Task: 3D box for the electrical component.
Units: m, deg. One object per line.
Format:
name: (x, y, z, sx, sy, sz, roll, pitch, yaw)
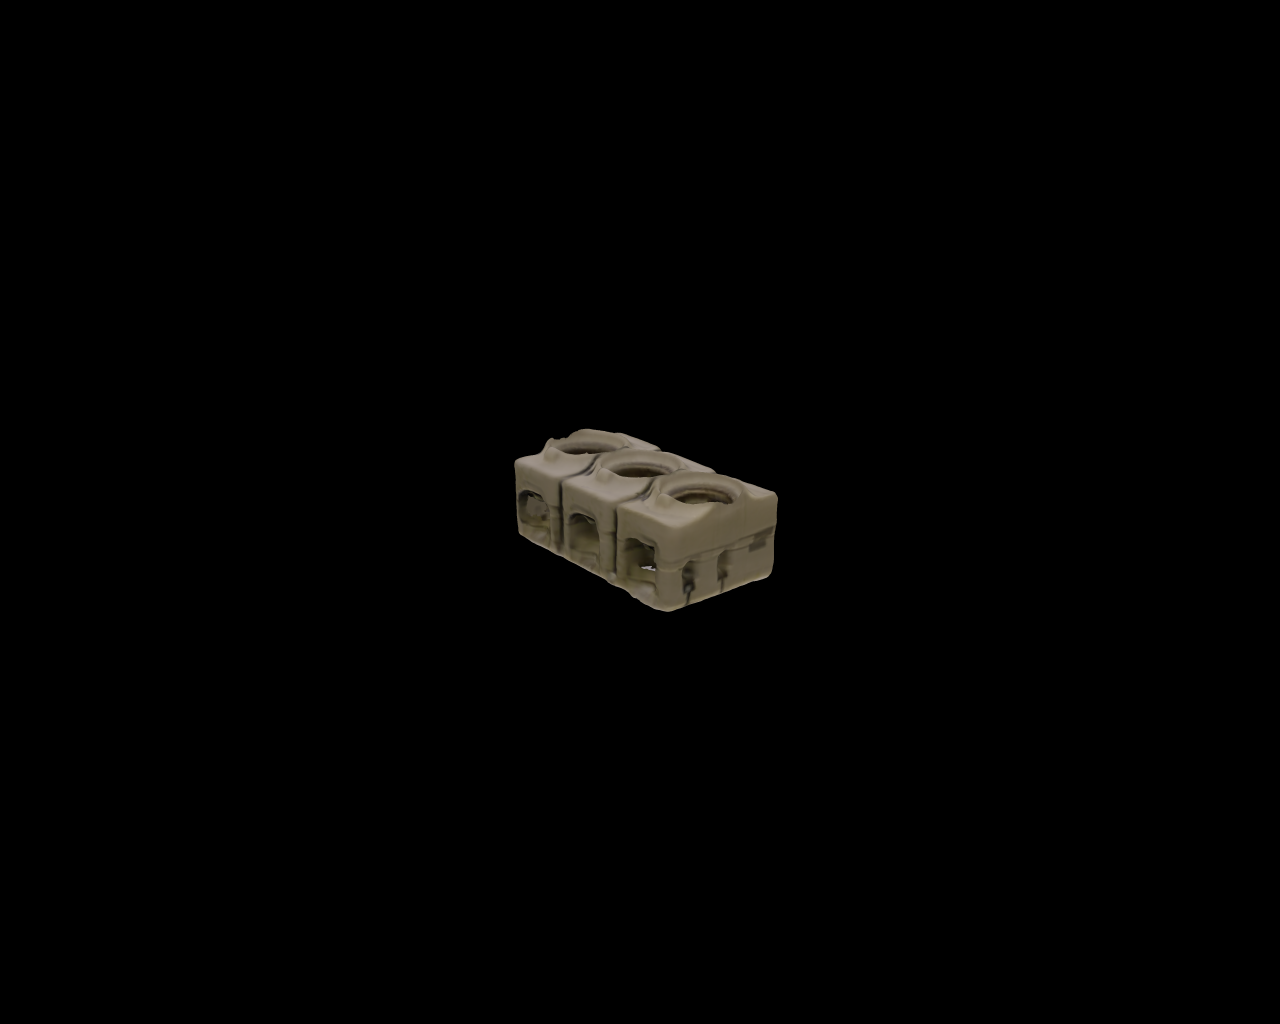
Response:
electrical component: (0.001, -0.003, 0.650, 0.090, 0.061, 0.150, -17, 28, -37)
